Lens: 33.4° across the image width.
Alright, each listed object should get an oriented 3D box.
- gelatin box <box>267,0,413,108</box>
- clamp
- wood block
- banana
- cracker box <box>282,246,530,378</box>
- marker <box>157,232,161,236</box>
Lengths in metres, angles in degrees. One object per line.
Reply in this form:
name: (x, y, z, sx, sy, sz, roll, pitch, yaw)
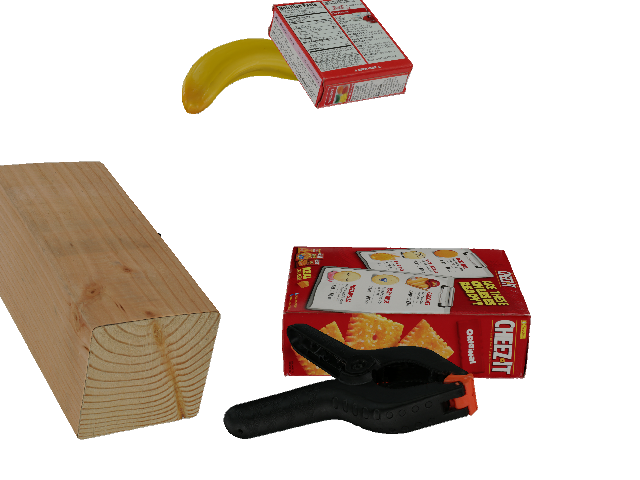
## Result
gelatin box: (0.013, -0.137, 0.769, 0.073, 0.089, 0.030, -13, -39, -25)
clamp: (0.019, 0.106, 0.738, 0.172, 0.039, 0.120, 4, 38, 35)
wood block: (-0.161, 0.032, 0.752, 0.090, 0.091, 0.206, -6, 34, -34)
banana: (-0.076, -0.166, 1.043, 0.070, 0.037, 0.197, 43, 37, 21)
cracker box: (0.075, 0.065, 0.996, 0.213, 0.072, 0.164, 1, 20, 1)
marker: (-0.180, 0.045, 1.189, 0.020, 0.121, 0.020, -4, 24, 2)
